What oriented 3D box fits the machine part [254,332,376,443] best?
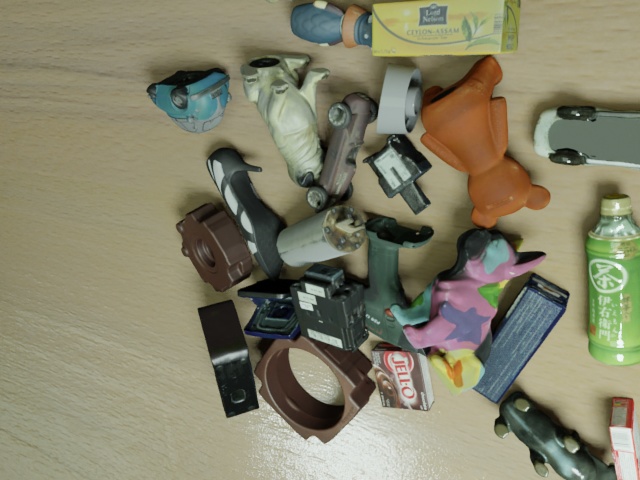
[{"bbox_3d":[-0.011,0.261,1.015,0.201,0.087,0.201,42,123,12],"label":"machine part"}]

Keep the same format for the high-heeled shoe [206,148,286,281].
[{"bbox_3d":[-0.144,-0.046,0.992,0.145,0.086,0.248,9,113,39],"label":"high-heeled shoe"}]

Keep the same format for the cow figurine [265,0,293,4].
[{"bbox_3d":[-0.027,-0.421,0.769,0.127,0.085,0.195,50,128,-1],"label":"cow figurine"}]

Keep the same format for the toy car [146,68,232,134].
[{"bbox_3d":[-0.226,-0.240,0.952,0.162,0.109,0.102,11,130,38],"label":"toy car"}]

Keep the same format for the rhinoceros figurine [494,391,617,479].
[{"bbox_3d":[0.348,0.309,0.798,0.190,0.112,0.073,39,96,29],"label":"rhinoceros figurine"}]

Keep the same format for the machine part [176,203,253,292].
[{"bbox_3d":[-0.204,0.017,1.031,0.180,0.056,0.179,31,137,33],"label":"machine part"}]

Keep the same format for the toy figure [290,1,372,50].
[{"bbox_3d":[0.032,-0.315,0.788,0.155,0.064,0.058,16,79,21],"label":"toy figure"}]

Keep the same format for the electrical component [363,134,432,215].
[{"bbox_3d":[0.129,-0.099,0.814,0.119,0.048,0.075,51,126,5],"label":"electrical component"}]

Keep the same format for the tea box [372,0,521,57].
[{"bbox_3d":[0.163,-0.274,0.698,0.170,0.098,0.068,11,113,30],"label":"tea box"}]

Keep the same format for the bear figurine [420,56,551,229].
[{"bbox_3d":[0.222,-0.125,0.724,0.120,0.132,0.195,-27,110,37],"label":"bear figurine"}]

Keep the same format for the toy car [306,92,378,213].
[{"bbox_3d":[0.037,-0.128,0.835,0.053,0.089,0.202,29,120,24],"label":"toy car"}]

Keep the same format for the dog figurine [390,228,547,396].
[{"bbox_3d":[0.223,0.090,0.757,0.219,0.108,0.191,-38,103,9],"label":"dog figurine"}]

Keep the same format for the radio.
[{"bbox_3d":[-0.175,0.235,1.039,0.229,0.073,0.131,88,162,-46],"label":"radio"}]

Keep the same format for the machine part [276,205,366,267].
[{"bbox_3d":[-0.002,-0.003,0.873,0.243,0.079,0.079,-22,96,59],"label":"machine part"}]

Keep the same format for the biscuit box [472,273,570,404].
[{"bbox_3d":[0.289,0.150,0.802,0.063,0.059,0.202,32,121,17],"label":"biscuit box"}]

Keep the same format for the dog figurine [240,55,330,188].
[{"bbox_3d":[-0.057,-0.190,0.876,0.172,0.121,0.190,-127,26,-46],"label":"dog figurine"}]

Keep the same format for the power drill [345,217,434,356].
[{"bbox_3d":[0.130,0.075,0.869,0.232,0.086,0.207,20,125,28],"label":"power drill"}]

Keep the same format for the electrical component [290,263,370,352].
[{"bbox_3d":[0.015,0.106,0.877,0.115,0.058,0.134,12,124,34],"label":"electrical component"}]

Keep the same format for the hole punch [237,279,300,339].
[{"bbox_3d":[-0.076,0.121,0.982,0.142,0.116,0.092,-3,100,31],"label":"hole punch"}]

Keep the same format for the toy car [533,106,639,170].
[{"bbox_3d":[0.368,-0.123,0.654,0.202,0.056,0.073,11,107,27],"label":"toy car"}]
